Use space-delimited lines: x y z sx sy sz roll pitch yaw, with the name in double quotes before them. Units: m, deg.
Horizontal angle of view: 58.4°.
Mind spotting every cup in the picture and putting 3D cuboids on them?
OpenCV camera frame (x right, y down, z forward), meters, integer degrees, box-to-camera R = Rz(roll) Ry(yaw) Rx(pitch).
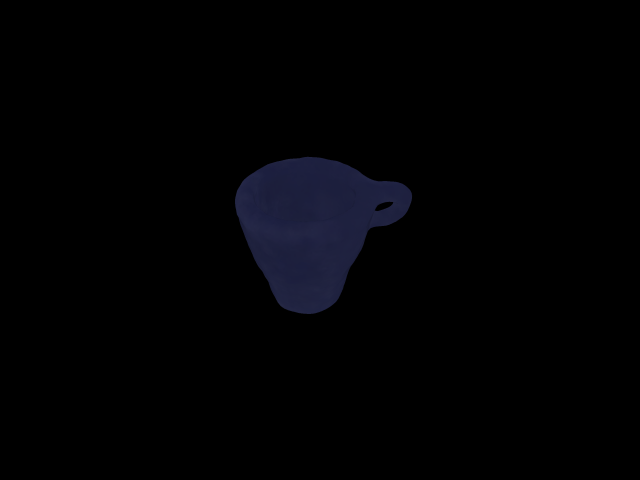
"cup" 0.004 0.001 0.400 0.118 0.095 0.091 -7 39 -9
